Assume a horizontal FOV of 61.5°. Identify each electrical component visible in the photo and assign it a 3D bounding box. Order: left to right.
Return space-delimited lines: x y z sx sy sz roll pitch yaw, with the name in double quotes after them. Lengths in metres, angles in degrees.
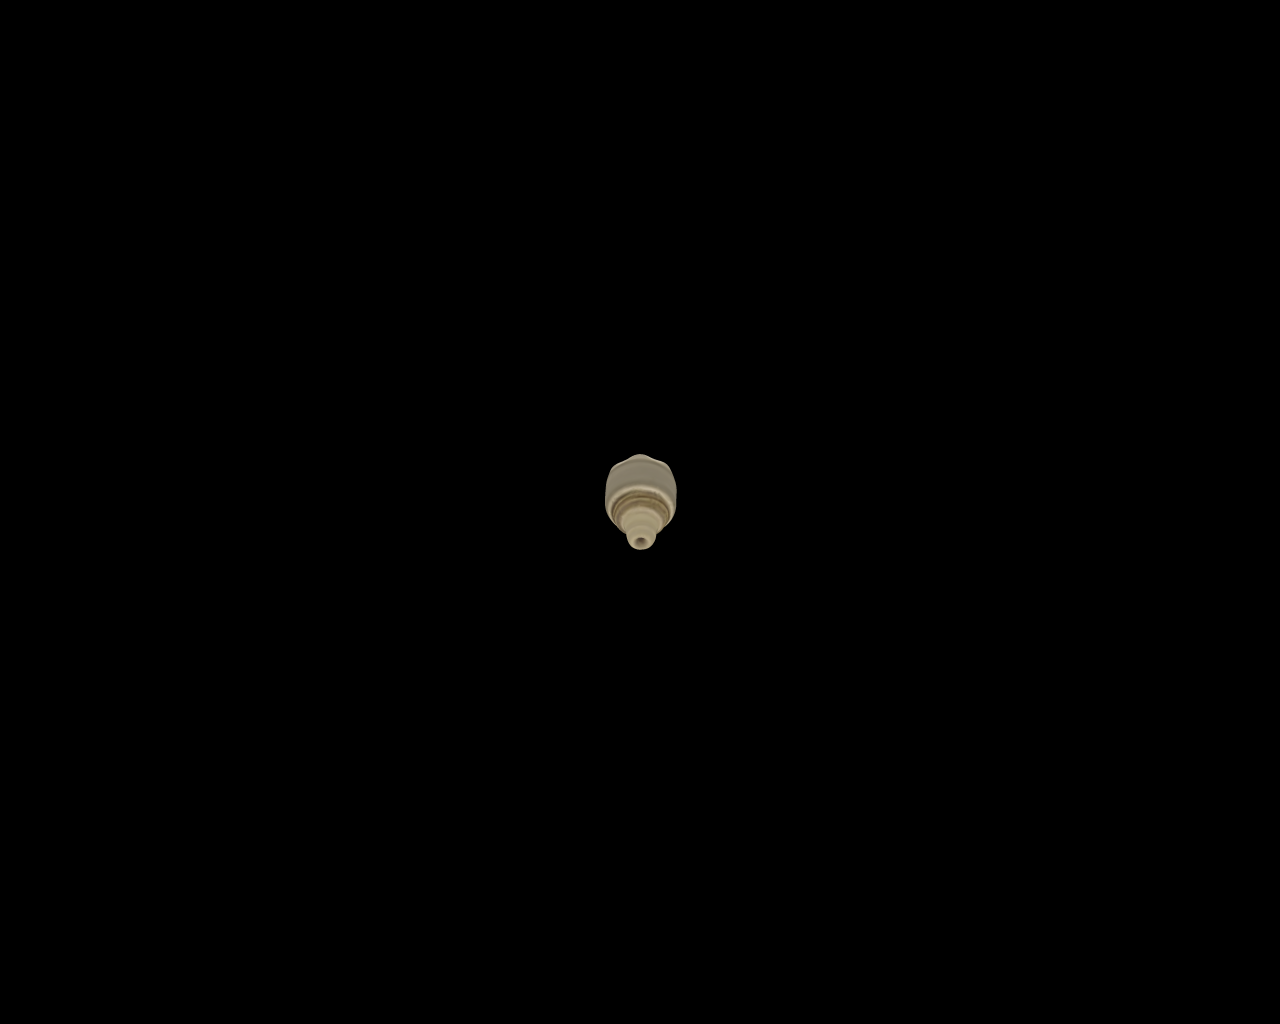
0.001 -0.003 0.650 0.043 0.043 0.062 0 44 0 "electrical component"
